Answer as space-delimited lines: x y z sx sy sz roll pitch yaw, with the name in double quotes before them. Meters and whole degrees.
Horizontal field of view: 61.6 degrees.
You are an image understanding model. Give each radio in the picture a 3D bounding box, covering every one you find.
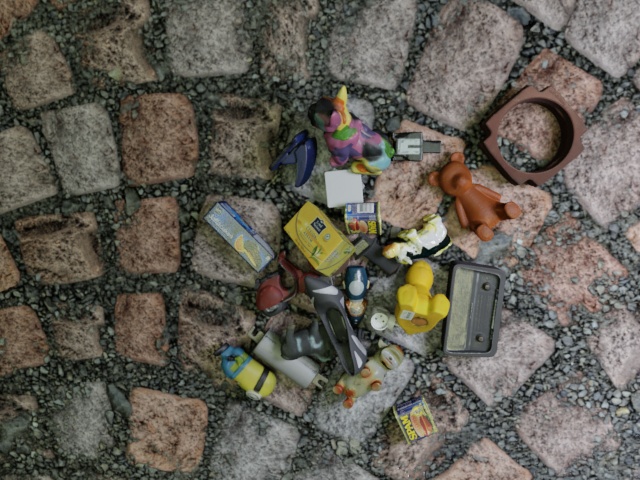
"radio" 0.377 0.171 1.326 0.131 0.073 0.229 6 98 5

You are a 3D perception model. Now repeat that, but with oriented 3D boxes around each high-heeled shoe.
"high-heeled shoe" 0.028 0.207 1.282 0.086 0.145 0.248 -30 114 35

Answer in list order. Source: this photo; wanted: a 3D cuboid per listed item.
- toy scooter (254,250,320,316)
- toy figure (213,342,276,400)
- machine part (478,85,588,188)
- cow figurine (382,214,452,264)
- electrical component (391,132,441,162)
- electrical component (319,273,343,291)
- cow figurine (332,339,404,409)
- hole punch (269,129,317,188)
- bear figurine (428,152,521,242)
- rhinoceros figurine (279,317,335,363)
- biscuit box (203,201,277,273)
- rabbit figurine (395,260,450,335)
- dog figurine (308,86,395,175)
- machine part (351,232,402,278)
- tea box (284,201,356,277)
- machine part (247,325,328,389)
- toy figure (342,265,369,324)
"toy scooter" -0.097 0.104 1.355 0.184 0.075 0.135 -28 101 12
"toy figure" -0.194 0.338 1.400 0.089 0.082 0.180 -44 89 12
"machine part" 0.492 -0.241 1.257 0.201 0.087 0.201 -41 91 9
"cow figurine" 0.237 0.015 1.313 0.167 0.068 0.098 -33 101 -5
"electrical component" 0.231 -0.227 1.302 0.119 0.048 0.074 -3 98 6
"electrical component" 0.014 0.114 1.380 0.094 0.021 0.063 -12 96 8
"cow figurine" 0.132 0.330 1.358 0.195 0.127 0.085 -41 92 23
"hole punch" -0.048 -0.196 1.295 0.092 0.142 0.115 40 113 1
"bear figurine" 0.357 -0.108 1.268 0.120 0.132 0.195 -38 99 3
"rhinoceros figurine" -0.008 0.255 1.352 0.190 0.073 0.112 -4 68 -21
"biscuit box" -0.202 -0.009 1.365 0.202 0.059 0.063 45 99 -1
"rabbit figurine" 0.244 0.136 1.306 0.122 0.173 0.162 5 142 6
"dog figurine" 0.072 -0.246 1.213 0.192 0.219 0.108 17 73 15
"machine part" 0.138 0.040 1.340 0.139 0.039 0.084 35 129 -5
"tea box" -0.003 -0.004 1.297 0.098 0.068 0.170 -49 48 8
"machine part" -0.086 0.306 1.387 0.243 0.079 0.079 35 99 -1
"toy figure" 0.089 0.142 1.360 0.064 0.058 0.154 4 100 29
